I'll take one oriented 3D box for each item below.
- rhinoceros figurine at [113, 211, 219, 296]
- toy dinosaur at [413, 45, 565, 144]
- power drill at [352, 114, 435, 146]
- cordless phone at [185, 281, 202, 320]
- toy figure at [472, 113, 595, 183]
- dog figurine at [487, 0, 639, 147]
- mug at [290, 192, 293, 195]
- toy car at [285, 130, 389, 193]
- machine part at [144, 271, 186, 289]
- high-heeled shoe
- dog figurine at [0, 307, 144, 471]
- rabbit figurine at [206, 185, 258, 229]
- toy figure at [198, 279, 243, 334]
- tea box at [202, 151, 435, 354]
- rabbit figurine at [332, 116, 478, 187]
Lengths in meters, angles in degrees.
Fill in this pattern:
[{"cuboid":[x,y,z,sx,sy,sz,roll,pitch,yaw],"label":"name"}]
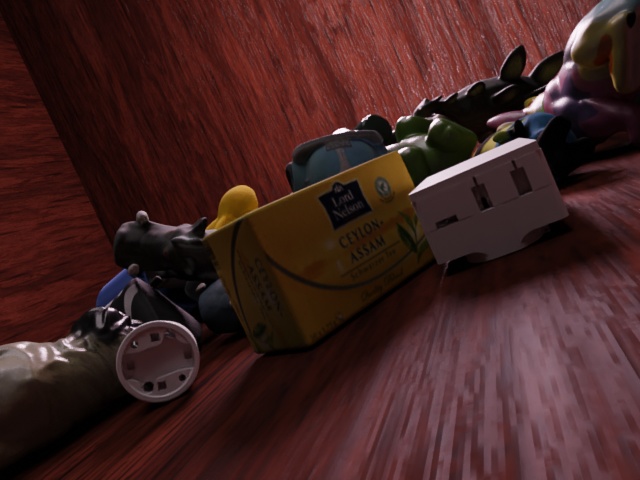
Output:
[{"cuboid":[-0.114,0.021,0.559,0.190,0.073,0.112,9,-11,-7],"label":"rhinoceros figurine"},{"cuboid":[0.322,-0.194,0.840,0.471,0.105,0.198,-5,-25,-38],"label":"toy dinosaur"},{"cuboid":[0.105,-0.155,0.962,0.207,0.086,0.232,-15,-16,-20],"label":"power drill"},{"cuboid":[-0.133,0.069,0.706,0.184,0.088,0.146,-35,-2,29],"label":"cordless phone"},{"cuboid":[0.220,-0.092,0.588,0.089,0.082,0.180,-25,6,5],"label":"toy figure"},{"cuboid":[0.291,-0.174,0.620,0.108,0.191,0.219,-32,21,-19],"label":"dog figurine"},{"cuboid":[-0.001,-0.002,0.701,0.107,0.109,0.080,-78,14,-45],"label":"mug"},{"cuboid":[0.028,-0.022,0.546,0.109,0.161,0.103,-9,43,-2],"label":"toy car"},{"cuboid":[-0.165,0.034,0.791,0.079,0.079,0.243,-22,-17,37],"label":"machine part"},{"cuboid":[-0.208,0.115,0.571,0.145,0.086,0.249,-52,21,-5],"label":"high-heeled shoe"},{"cuboid":[-0.236,0.126,0.415,0.172,0.121,0.190,-19,-8,28],"label":"dog figurine"},{"cuboid":[-0.135,-0.008,0.950,0.162,0.173,0.122,-21,5,-36],"label":"rabbit figurine"},{"cuboid":[-0.035,0.042,0.494,0.154,0.057,0.064,-22,20,10],"label":"toy figure"},{"cuboid":[0.010,0.005,0.412,0.169,0.098,0.068,-30,5,-40],"label":"tea box"},{"cuboid":[0.078,-0.083,0.658,0.170,0.159,0.121,3,23,-25],"label":"rabbit figurine"}]
